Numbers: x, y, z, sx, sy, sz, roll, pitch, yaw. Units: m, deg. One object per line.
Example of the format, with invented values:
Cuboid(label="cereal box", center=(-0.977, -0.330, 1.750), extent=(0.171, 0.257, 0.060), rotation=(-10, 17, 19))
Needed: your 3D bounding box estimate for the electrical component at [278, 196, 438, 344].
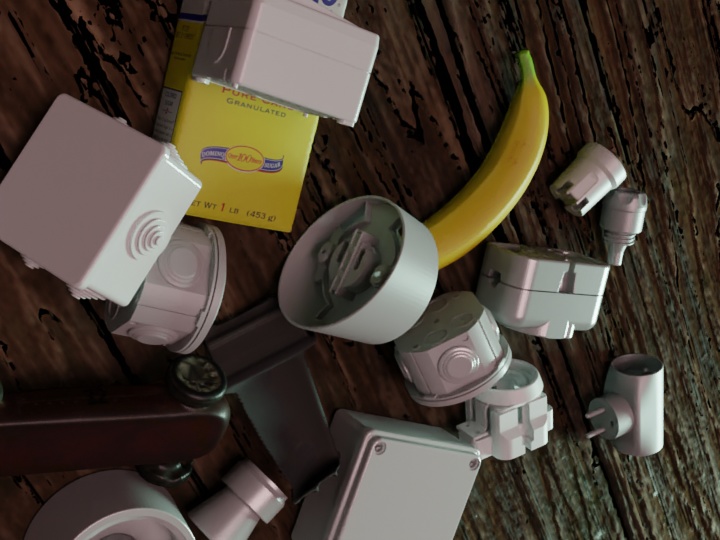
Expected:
Cuboid(label="electrical component", center=(0.000, 0.000, 0.704), extent=(0.064, 0.099, 0.099), rotation=(24, 92, -41))

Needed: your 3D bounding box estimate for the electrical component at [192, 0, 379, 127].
Cuboid(label="electrical component", center=(-0.036, -0.122, 0.608), extent=(0.096, 0.062, 0.061), rotation=(14, 95, -33))

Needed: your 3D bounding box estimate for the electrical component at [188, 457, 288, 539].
Cuboid(label="electrical component", center=(-0.083, 0.162, 0.734), extent=(0.055, 0.045, 0.045), rotation=(-45, 123, -13))

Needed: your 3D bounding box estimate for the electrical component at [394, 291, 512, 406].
Cuboid(label="electrical component", center=(0.064, 0.056, 0.772), extent=(0.080, 0.080, 0.051), rotation=(-35, 115, -18))

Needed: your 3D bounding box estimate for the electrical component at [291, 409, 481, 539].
Cuboid(label="electrical component", center=(0.020, 0.167, 0.793), extent=(0.109, 0.056, 0.108), rotation=(16, 96, -35))

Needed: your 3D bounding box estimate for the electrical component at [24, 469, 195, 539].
Cuboid(label="electrical component", center=(-0.155, 0.190, 0.688), extent=(0.108, 0.060, 0.108), rotation=(-10, 110, -29))

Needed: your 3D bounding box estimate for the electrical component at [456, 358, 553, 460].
Cuboid(label="electrical component", center=(0.112, 0.105, 0.831), extent=(0.078, 0.058, 0.057), rotation=(-18, 116, -26))

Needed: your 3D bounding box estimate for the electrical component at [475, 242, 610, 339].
Cuboid(label="electrical component", center=(0.138, 0.016, 0.819), extent=(0.095, 0.054, 0.059), rotation=(5, 103, -33))

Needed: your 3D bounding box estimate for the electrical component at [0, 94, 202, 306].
Cuboid(label="electrical component", center=(-0.148, -0.038, 0.599), extent=(0.099, 0.100, 0.048), rotation=(-59, 151, -6))

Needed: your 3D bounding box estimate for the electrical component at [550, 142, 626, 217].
Cuboid(label="electrical component", center=(0.174, -0.069, 0.825), extent=(0.046, 0.040, 0.040), rotation=(-44, 123, -6))

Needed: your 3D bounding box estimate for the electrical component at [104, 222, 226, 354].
Cuboid(label="electrical component", center=(-0.116, 0.007, 0.644), extent=(0.051, 0.080, 0.080), rotation=(15, 97, -29))

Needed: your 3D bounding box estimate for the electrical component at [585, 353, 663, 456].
Cuboid(label="electrical component", center=(0.222, 0.120, 0.911), extent=(0.079, 0.043, 0.077), rotation=(-17, 114, -27))

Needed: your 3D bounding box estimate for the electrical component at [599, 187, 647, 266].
Cuboid(label="electrical component", center=(0.208, -0.034, 0.860), extent=(0.035, 0.035, 0.061), rotation=(-4, 110, -31))
